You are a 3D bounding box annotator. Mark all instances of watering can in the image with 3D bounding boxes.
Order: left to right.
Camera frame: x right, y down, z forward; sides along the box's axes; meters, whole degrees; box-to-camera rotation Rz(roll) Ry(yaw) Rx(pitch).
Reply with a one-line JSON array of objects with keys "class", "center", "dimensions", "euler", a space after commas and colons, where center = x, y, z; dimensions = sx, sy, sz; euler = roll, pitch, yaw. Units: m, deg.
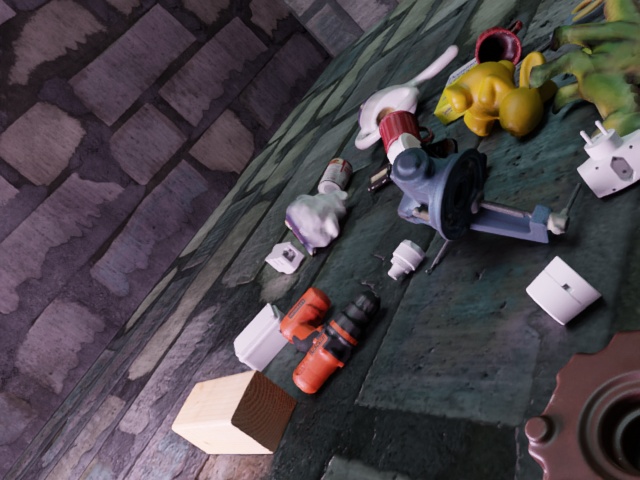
[{"class": "watering can", "center": [0.214, -0.375, 1.373], "dimensions": [0.347, 0.103, 0.227], "euler": [-46, 17, 4]}]

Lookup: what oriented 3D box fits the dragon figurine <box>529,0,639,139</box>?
[{"class": "dragon figurine", "center": [0.449, -0.262, 0.703], "dimensions": [0.244, 0.120, 0.415], "euler": [16, 65, 51]}]

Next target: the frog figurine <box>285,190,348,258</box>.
[{"class": "frog figurine", "center": [0.004, -0.060, 1.190], "dimensions": [0.160, 0.120, 0.140], "euler": [-39, 51, -4]}]
